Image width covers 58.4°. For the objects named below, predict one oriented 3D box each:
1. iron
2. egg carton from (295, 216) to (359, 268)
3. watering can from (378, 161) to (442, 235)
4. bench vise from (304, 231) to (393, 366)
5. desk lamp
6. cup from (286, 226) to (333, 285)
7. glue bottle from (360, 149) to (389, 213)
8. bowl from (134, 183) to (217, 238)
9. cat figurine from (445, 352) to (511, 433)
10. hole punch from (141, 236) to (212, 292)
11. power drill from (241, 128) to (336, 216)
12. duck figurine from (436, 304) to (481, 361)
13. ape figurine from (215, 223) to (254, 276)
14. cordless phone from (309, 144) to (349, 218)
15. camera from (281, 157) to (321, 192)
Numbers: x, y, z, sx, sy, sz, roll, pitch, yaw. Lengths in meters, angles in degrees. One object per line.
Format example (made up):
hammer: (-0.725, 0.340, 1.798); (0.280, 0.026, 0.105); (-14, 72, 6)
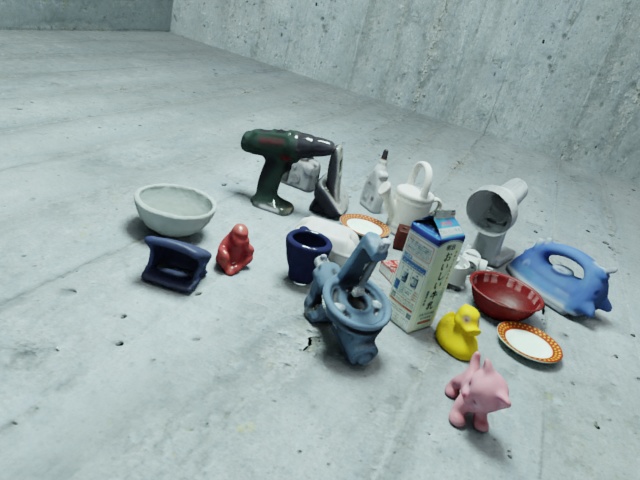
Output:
iron: (0.559, 0.070, 1.336); (0.119, 0.141, 0.257); (-6, 32, -38)
egg carton: (0.011, 0.004, 1.247); (0.150, 0.069, 0.107); (17, 25, 4)
watering can: (0.233, -0.107, 1.459); (0.173, 0.194, 0.100); (-6, 32, -38)
bench vise: (0.041, 0.068, 0.947); (0.122, 0.220, 0.206); (-12, 36, -44)
desk lamp: (0.439, -0.048, 1.429); (0.117, 0.213, 0.204); (30, 28, 29)
cup: (-0.032, 0.031, 1.134); (0.092, 0.095, 0.117); (7, 26, -17)
glue bottle: (0.159, -0.165, 1.566); (0.037, 0.173, 0.078); (-1, 29, -30)
bowl: (-0.300, -0.052, 1.181); (0.167, 0.075, 0.167); (13, 25, -6)
cat figurine: (0.241, 0.221, 0.861); (0.067, 0.118, 0.128); (14, 24, -2)
hole punch: (-0.254, 0.027, 1.021); (0.108, 0.091, 0.101); (17, 25, 3)
power drill: (-0.089, -0.173, 1.397); (0.229, 0.208, 0.076); (19, 25, 8)
duck figurine: (0.260, 0.157, 1.047); (0.078, 0.086, 0.104); (7, 26, -18)
ape figurine: (-0.162, 0.012, 1.105); (0.078, 0.092, 0.076); (2, 27, -26)
cordless phone: (0.044, -0.163, 1.481); (0.094, 0.185, 0.147); (17, 25, 4)
camera: (-0.053, -0.217, 1.642); (0.143, 0.101, 0.137); (24, 26, 19)
